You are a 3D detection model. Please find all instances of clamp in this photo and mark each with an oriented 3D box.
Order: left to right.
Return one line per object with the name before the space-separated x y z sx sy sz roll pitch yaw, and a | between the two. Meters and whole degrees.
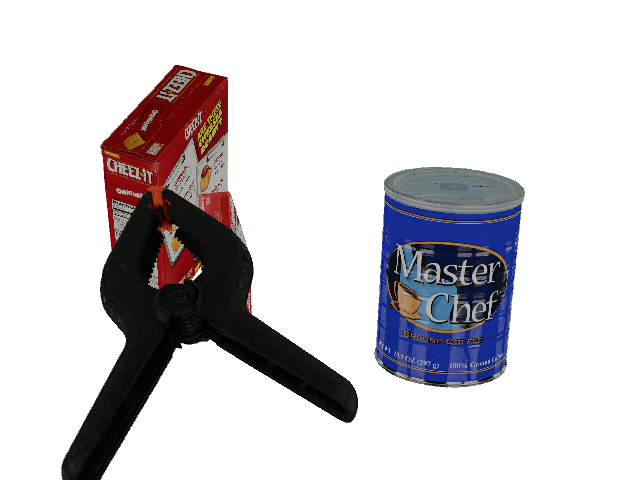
clamp | -0.070 0.046 0.636 0.164 0.210 0.036 -9 -42 -1

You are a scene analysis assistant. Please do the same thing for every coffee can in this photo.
coffee can | 0.095 0.025 0.803 0.103 0.140 0.103 2 18 -1

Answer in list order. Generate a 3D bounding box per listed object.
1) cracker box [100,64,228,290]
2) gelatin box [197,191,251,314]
cracker box | -0.161 -0.052 1.134 0.072 0.214 0.164 16 43 14
gelatin box | -0.080 0.015 0.892 0.030 0.073 0.089 -9 -43 4
